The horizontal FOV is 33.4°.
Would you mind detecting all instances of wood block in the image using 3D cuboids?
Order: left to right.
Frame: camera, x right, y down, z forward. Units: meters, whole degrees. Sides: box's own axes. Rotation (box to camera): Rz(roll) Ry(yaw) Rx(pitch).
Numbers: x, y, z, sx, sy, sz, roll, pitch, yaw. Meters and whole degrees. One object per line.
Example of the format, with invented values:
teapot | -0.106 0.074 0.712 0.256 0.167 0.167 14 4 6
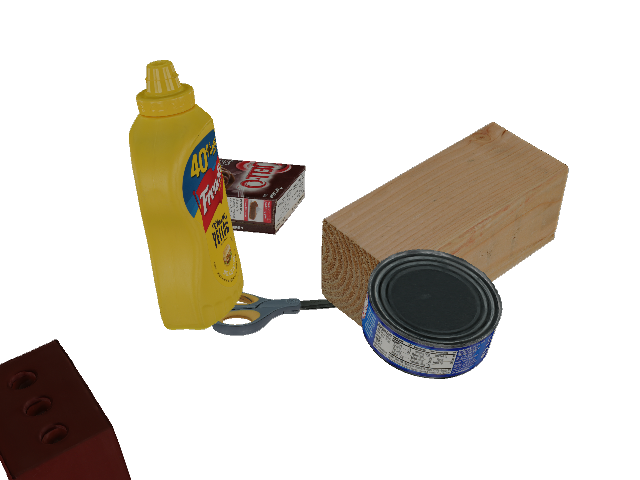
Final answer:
wood block | 0.106 -0.008 0.916 0.205 0.090 0.091 -31 50 -30

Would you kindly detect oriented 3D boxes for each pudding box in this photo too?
pudding box | -0.070 -0.044 1.013 0.090 0.039 0.113 5 23 12

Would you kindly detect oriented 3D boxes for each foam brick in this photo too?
foam brick | -0.137 0.100 0.541 0.053 0.051 0.078 -25 42 -22

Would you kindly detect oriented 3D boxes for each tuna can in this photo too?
tuna can | 0.070 0.046 0.679 0.086 0.034 0.086 5 41 -5

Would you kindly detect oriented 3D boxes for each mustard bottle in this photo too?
mustard bottle | -0.101 -0.037 0.783 0.058 0.191 0.096 -1 25 17

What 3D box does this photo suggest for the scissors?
scissors | -0.039 0.082 1.196 0.201 0.016 0.096 4 24 -5
